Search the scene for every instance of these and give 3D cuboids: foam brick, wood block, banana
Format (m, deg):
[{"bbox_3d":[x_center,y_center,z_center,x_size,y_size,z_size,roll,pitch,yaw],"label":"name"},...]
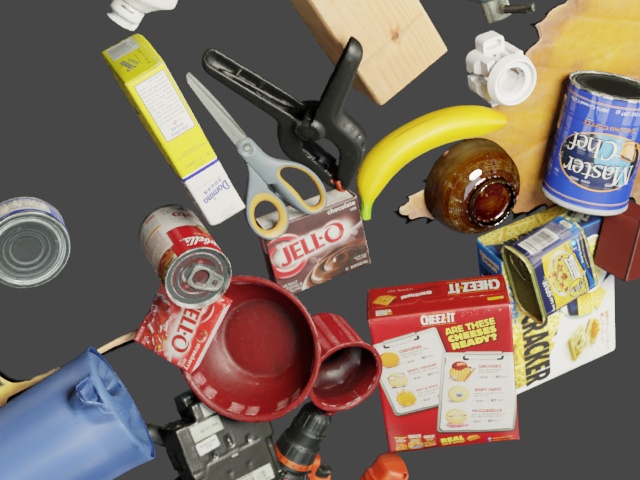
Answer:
[{"bbox_3d":[0.366,0.001,1.262,0.052,0.051,0.078,-8,116,-37],"label":"foam brick"},{"bbox_3d":[0.023,-0.241,1.014,0.091,0.090,0.206,-40,127,-2],"label":"wood block"},{"bbox_3d":[0.112,-0.102,1.167,0.198,0.037,0.069,-33,131,-1],"label":"banana"}]

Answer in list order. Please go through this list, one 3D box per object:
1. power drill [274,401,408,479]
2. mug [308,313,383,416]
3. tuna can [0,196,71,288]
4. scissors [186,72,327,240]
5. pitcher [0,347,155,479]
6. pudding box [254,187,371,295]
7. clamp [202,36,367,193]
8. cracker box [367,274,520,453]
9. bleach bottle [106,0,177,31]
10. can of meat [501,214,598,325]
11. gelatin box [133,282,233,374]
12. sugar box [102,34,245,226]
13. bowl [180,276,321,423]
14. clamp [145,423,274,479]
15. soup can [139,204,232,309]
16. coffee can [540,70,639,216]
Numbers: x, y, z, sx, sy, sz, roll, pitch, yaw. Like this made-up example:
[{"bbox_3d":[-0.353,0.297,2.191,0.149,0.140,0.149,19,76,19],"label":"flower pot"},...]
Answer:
[{"bbox_3d":[0.016,0.289,1.332,0.187,0.057,0.185,19,111,-30],"label":"power drill"},{"bbox_3d":[0.012,0.147,1.232,0.093,0.082,0.117,-5,119,-24],"label":"mug"},{"bbox_3d":[-0.286,0.003,1.034,0.086,0.034,0.086,-12,121,-20],"label":"tuna can"},{"bbox_3d":[-0.081,-0.074,1.080,0.201,0.016,0.096,34,95,-25],"label":"scissors"},{"bbox_3d":[-0.300,0.230,1.109,0.243,0.145,0.149,-31,114,-3],"label":"pitcher"},{"bbox_3d":[-0.008,0.002,1.167,0.113,0.039,0.090,-23,124,-13],"label":"pudding box"},{"bbox_3d":[-0.019,-0.124,1.066,0.165,0.036,0.210,5,146,20],"label":"clamp"},{"bbox_3d":[0.150,0.150,1.280,0.164,0.072,0.214,-7,123,5],"label":"cracker box"},{"bbox_3d":[-0.103,-0.293,0.941,0.102,0.068,0.251,27,106,-35],"label":"bleach bottle"},{"bbox_3d":[0.264,0.032,1.223,0.084,0.057,0.102,-30,123,-12],"label":"can of meat"},{"bbox_3d":[-0.145,0.085,1.128,0.073,0.030,0.089,30,105,6],"label":"gelatin box"},{"bbox_3d":[-0.138,-0.103,1.011,0.048,0.093,0.176,-30,126,-7],"label":"sugar box"},{"bbox_3d":[-0.072,0.113,1.160,0.162,0.055,0.162,2,99,14],"label":"bowl"},{"bbox_3d":[-0.138,0.248,1.244,0.171,0.039,0.120,-19,119,-23],"label":"clamp"},{"bbox_3d":[-0.137,0.015,1.071,0.068,0.102,0.068,-12,122,-20],"label":"soup can"},{"bbox_3d":[0.319,-0.112,1.224,0.102,0.103,0.140,-4,118,-25],"label":"coffee can"}]
